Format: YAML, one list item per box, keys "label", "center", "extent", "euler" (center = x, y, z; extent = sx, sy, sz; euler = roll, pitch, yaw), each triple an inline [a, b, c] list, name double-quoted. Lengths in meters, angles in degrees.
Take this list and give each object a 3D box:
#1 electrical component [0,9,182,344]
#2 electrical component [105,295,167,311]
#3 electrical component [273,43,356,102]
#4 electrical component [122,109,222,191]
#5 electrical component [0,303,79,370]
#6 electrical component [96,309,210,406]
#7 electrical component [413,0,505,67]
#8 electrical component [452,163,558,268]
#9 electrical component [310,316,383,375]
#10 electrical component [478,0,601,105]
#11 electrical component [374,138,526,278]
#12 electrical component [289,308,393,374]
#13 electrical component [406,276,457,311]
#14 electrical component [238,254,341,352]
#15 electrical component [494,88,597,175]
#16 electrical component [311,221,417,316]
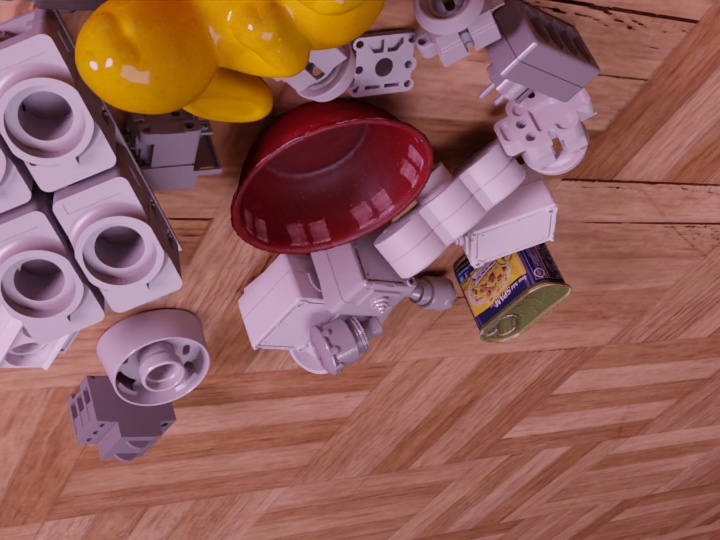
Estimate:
- label: "electrical component"
  center: [-0.195, -0.052, 0.664]
  extent: [0.105, 0.060, 0.186]
  euler: [-22, 124, 1]
- label: "electrical component"
  center: [-0.188, 0.007, 0.870]
  extent: [0.055, 0.045, 0.045]
  euler: [-11, 150, -19]
- label: "electrical component"
  center: [-0.034, -0.143, 0.717]
  extent: [0.066, 0.048, 0.055]
  euler: [-33, 142, 19]
- label: "electrical component"
  center: [-0.138, -0.089, 0.744]
  extent: [0.081, 0.042, 0.063]
  euler: [-9, 145, -24]
- label: "electrical component"
  center: [-0.248, 0.020, 0.831]
  extent: [0.079, 0.063, 0.121]
  euler: [3, 143, -38]
- label: "electrical component"
  center: [-0.190, 0.077, 0.994]
  extent: [0.099, 0.064, 0.099]
  euler: [-16, 138, -16]
- label: "electrical component"
  center: [0.064, -0.174, 0.730]
  extent: [0.066, 0.048, 0.055]
  euler: [-26, 159, 10]
- label: "electrical component"
  center: [0.121, -0.050, 0.963]
  extent: [0.096, 0.061, 0.061]
  euler: [-19, 151, -4]
- label: "electrical component"
  center: [-0.010, 0.061, 0.955]
  extent: [0.062, 0.048, 0.048]
  euler: [-25, 153, -14]
- label: "electrical component"
  center: [0.121, -0.151, 0.806]
  extent: [0.083, 0.047, 0.076]
  euler: [10, 139, -44]
- label: "electrical component"
  center: [0.065, -0.065, 0.895]
  extent: [0.138, 0.073, 0.052]
  euler: [-41, -170, -6]
- label: "electrical component"
  center: [-0.012, 0.041, 1.040]
  extent: [0.138, 0.052, 0.073]
  euler: [-44, -173, 49]
- label: "electrical component"
  center: [0.065, 0.022, 1.079]
  extent: [0.061, 0.035, 0.035]
  euler: [6, 141, -36]
- label: "electrical component"
  center: [-0.065, 0.031, 0.976]
  extent: [0.062, 0.061, 0.096]
  euler: [7, 140, -41]
- label: "electrical component"
  center: [0.156, -0.114, 0.884]
  extent: [0.078, 0.058, 0.057]
  euler: [-27, 148, 10]
- label: "electrical component"
  center: [0.000, 0.000, 0.931]
  extent: [0.062, 0.096, 0.061]
  euler: [5, 145, -40]
